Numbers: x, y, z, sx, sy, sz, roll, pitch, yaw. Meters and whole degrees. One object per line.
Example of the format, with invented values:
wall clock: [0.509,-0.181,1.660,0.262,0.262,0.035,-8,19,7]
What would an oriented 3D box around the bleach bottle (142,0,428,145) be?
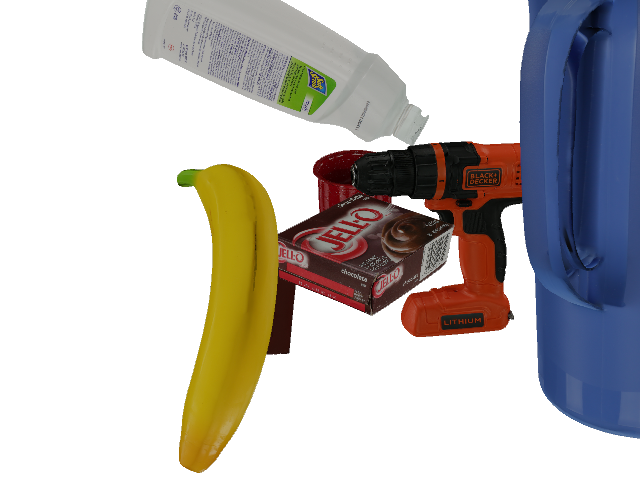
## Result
bleach bottle: [-0.027,-0.147,0.906,0.251,0.068,0.103,29,-34,5]

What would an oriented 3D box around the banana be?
banana: [-0.051,0.027,0.593,0.037,0.198,0.070,20,-41,-30]

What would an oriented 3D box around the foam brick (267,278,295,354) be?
foam brick: [-0.055,0.058,0.966,0.053,0.078,0.051,1,14,-15]

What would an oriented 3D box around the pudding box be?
pudding box: [0.032,0.007,0.793,0.090,0.039,0.113,21,29,30]

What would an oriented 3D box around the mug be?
mug: [0.046,-0.051,1.214,0.093,0.081,0.117,19,36,32]

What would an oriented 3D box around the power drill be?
power drill: [0.117,-0.002,1.009,0.184,0.188,0.057,-3,25,-8]

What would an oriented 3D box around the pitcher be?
pitcher: [0.161,-0.024,0.534,0.149,0.243,0.145,-3,21,-1]
